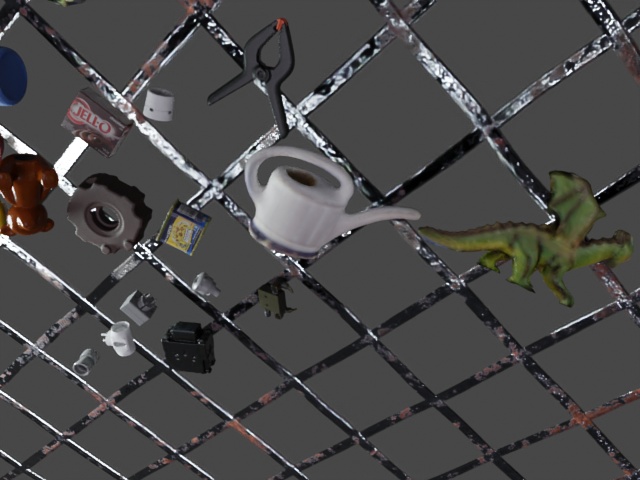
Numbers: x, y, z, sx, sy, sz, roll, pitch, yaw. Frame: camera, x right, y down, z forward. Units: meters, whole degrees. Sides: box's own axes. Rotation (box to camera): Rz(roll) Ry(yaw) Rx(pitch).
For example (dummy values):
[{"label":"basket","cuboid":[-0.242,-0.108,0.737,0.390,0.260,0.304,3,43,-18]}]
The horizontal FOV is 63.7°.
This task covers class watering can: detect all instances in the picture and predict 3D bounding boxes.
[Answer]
[{"label":"watering can","cuboid":[0.003,-0.051,1.017,0.347,0.106,0.220,25,121,-6]}]

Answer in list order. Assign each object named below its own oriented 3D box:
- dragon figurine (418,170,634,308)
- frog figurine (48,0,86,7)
[{"label":"dragon figurine","cuboid":[0.421,-0.022,0.993,0.409,0.123,0.240,25,102,-7]},{"label":"frog figurine","cuboid":[-0.430,-0.484,0.865,0.137,0.122,0.160,22,84,5]}]
